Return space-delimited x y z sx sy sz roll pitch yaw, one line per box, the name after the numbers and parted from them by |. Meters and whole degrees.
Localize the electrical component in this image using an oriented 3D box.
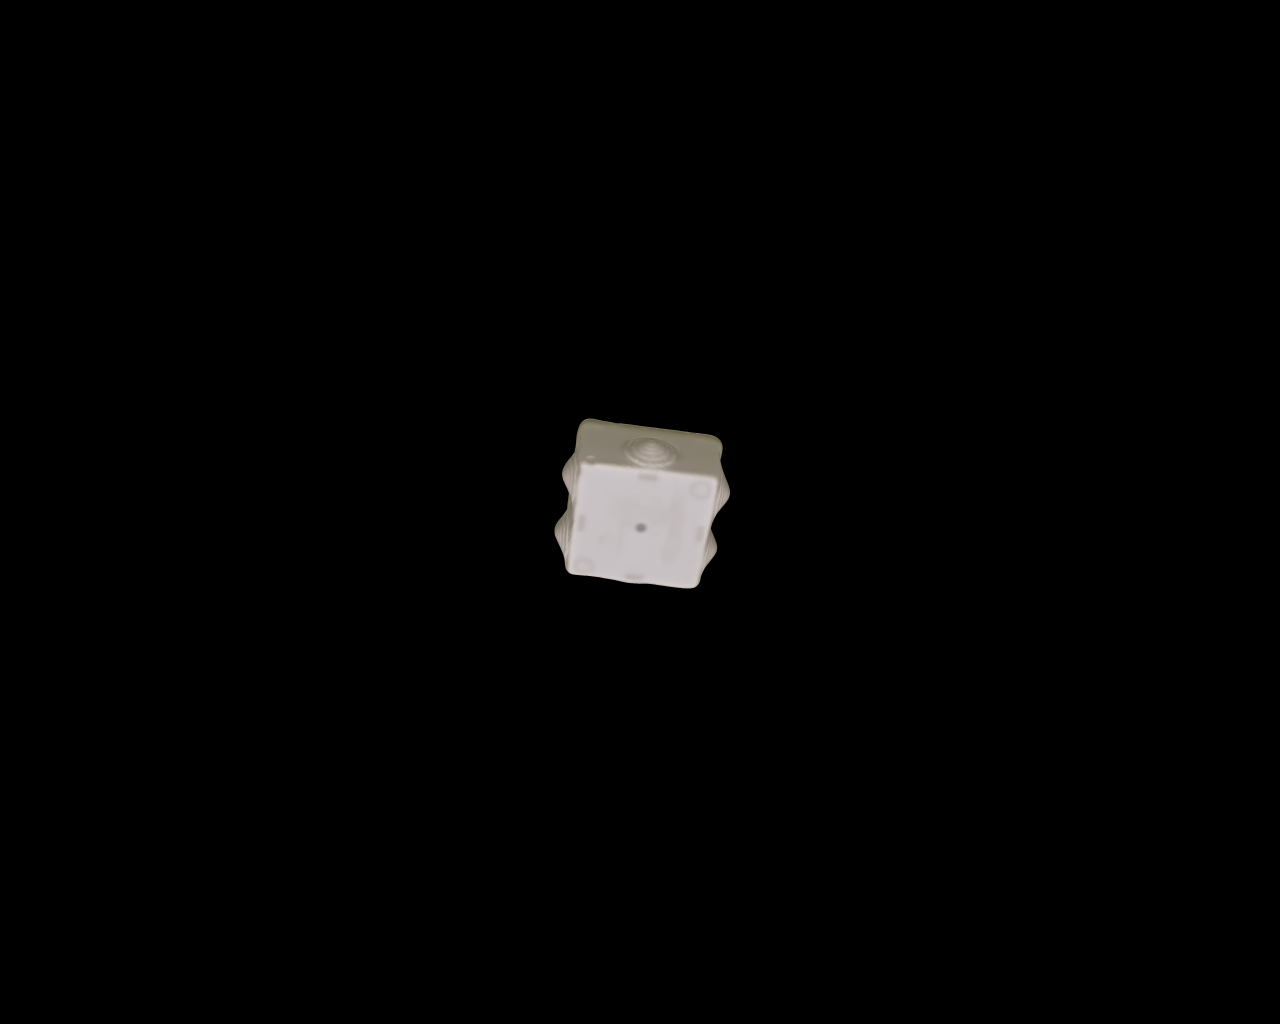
0.001 -0.003 0.650 0.100 0.099 0.048 7 32 -5 | electrical component
